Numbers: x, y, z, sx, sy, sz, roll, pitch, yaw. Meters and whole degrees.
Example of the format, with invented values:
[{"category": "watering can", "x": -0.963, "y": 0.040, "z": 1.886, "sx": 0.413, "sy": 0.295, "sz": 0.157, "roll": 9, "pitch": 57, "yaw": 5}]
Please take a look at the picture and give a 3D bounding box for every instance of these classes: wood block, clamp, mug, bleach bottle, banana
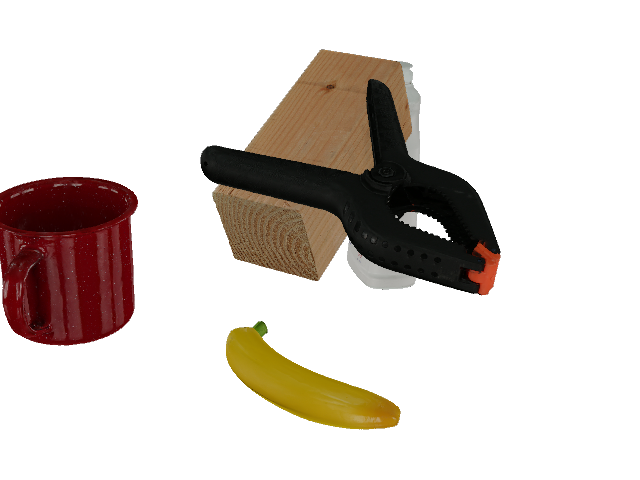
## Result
[{"category": "wood block", "x": -0.001, "y": -0.074, "z": 0.979, "sx": 0.091, "sy": 0.205, "sz": 0.090, "roll": 14, "pitch": -38, "yaw": 26}, {"category": "clamp", "x": 0.031, "y": -0.031, "z": 0.709, "sx": 0.164, "sy": 0.036, "sz": 0.210, "roll": -22, "pitch": 48, "yaw": -25}, {"category": "mug", "x": -0.164, "y": 0.019, "z": 0.670, "sx": 0.093, "sy": 0.081, "sz": 0.117, "roll": 6, "pitch": 25, "yaw": 10}, {"category": "bleach bottle", "x": 0.080, "y": -0.077, "z": 1.225, "sx": 0.068, "sy": 0.251, "sz": 0.103, "roll": -2, "pitch": 24, "yaw": -18}, {"category": "banana", "x": -0.022, "y": 0.107, "z": 0.855, "sx": 0.069, "sy": 0.037, "sz": 0.198, "roll": -23, "pitch": 32, "yaw": -29}]
